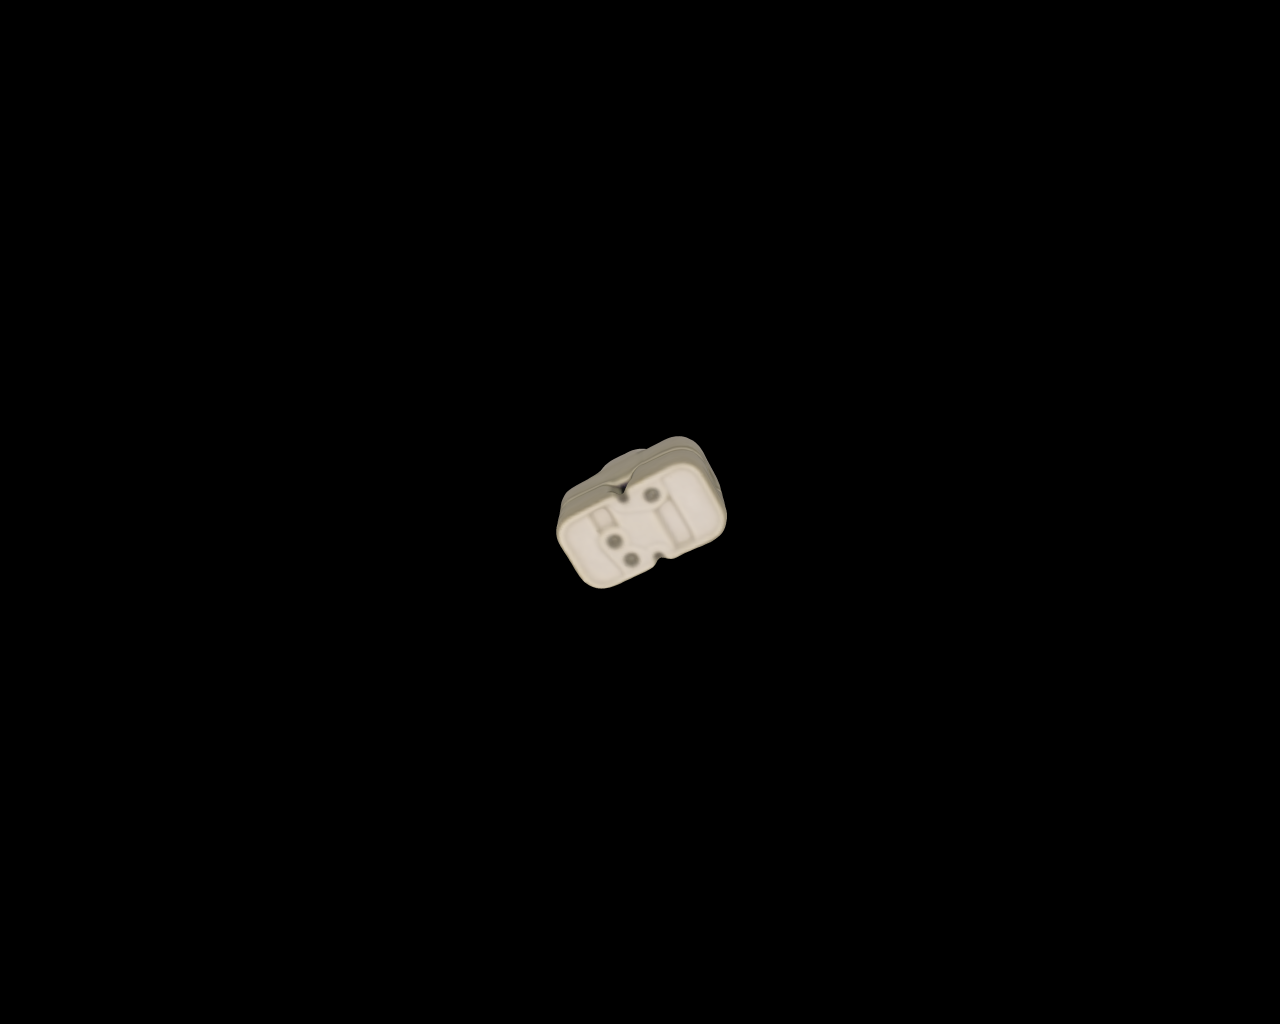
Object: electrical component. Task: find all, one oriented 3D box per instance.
[{"bbox_3d":[0.001,-0.003,0.650,0.095,0.053,0.059,-26,21,11],"label":"electrical component"}]
